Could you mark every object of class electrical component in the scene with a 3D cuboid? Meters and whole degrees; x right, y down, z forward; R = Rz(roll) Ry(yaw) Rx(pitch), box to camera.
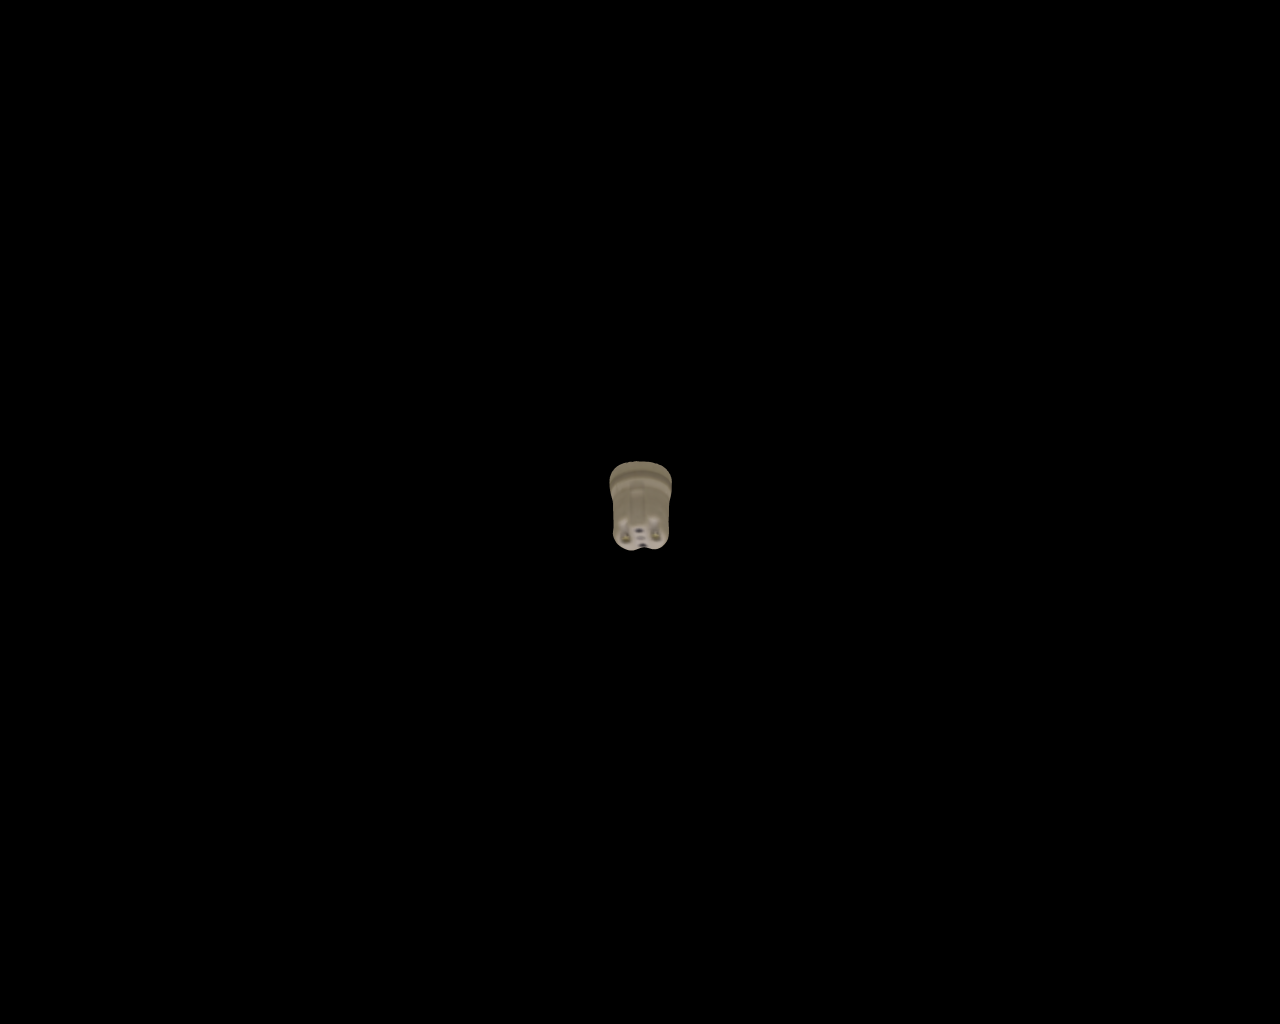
[{"bbox_3d":[0.001,-0.003,0.650,0.040,0.046,0.040,0,-31,0],"label":"electrical component"}]
